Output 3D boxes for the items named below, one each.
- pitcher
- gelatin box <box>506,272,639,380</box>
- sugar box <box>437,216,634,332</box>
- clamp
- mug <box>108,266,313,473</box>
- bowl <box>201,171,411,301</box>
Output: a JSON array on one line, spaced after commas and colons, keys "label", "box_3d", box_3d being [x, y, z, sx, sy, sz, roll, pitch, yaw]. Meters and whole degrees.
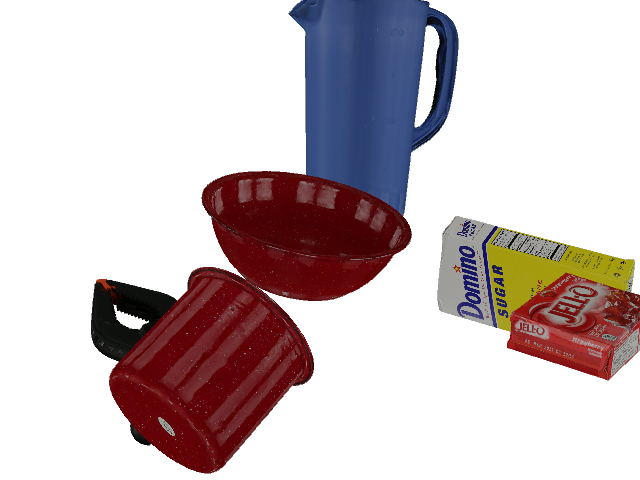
[{"label": "pitcher", "box_3d": [0.054, -0.143, 1.150, 0.149, 0.243, 0.144, 8, 12, 26]}, {"label": "gelatin box", "box_3d": [0.179, 0.056, 0.723, 0.073, 0.030, 0.089, 18, 27, 33]}, {"label": "sugar box", "box_3d": [0.199, 0.044, 1.004, 0.176, 0.093, 0.048, 13, 34, 22]}, {"label": "clamp", "box_3d": [-0.141, 0.095, 0.999, 0.164, 0.036, 0.210, -18, 40, -30]}, {"label": "mug", "box_3d": [-0.070, 0.078, 0.613, 0.081, 0.093, 0.117, -48, 13, -30]}, {"label": "bowl", "box_3d": [-0.015, 0.001, 0.816, 0.162, 0.055, 0.162, 10, 22, -4]}]
